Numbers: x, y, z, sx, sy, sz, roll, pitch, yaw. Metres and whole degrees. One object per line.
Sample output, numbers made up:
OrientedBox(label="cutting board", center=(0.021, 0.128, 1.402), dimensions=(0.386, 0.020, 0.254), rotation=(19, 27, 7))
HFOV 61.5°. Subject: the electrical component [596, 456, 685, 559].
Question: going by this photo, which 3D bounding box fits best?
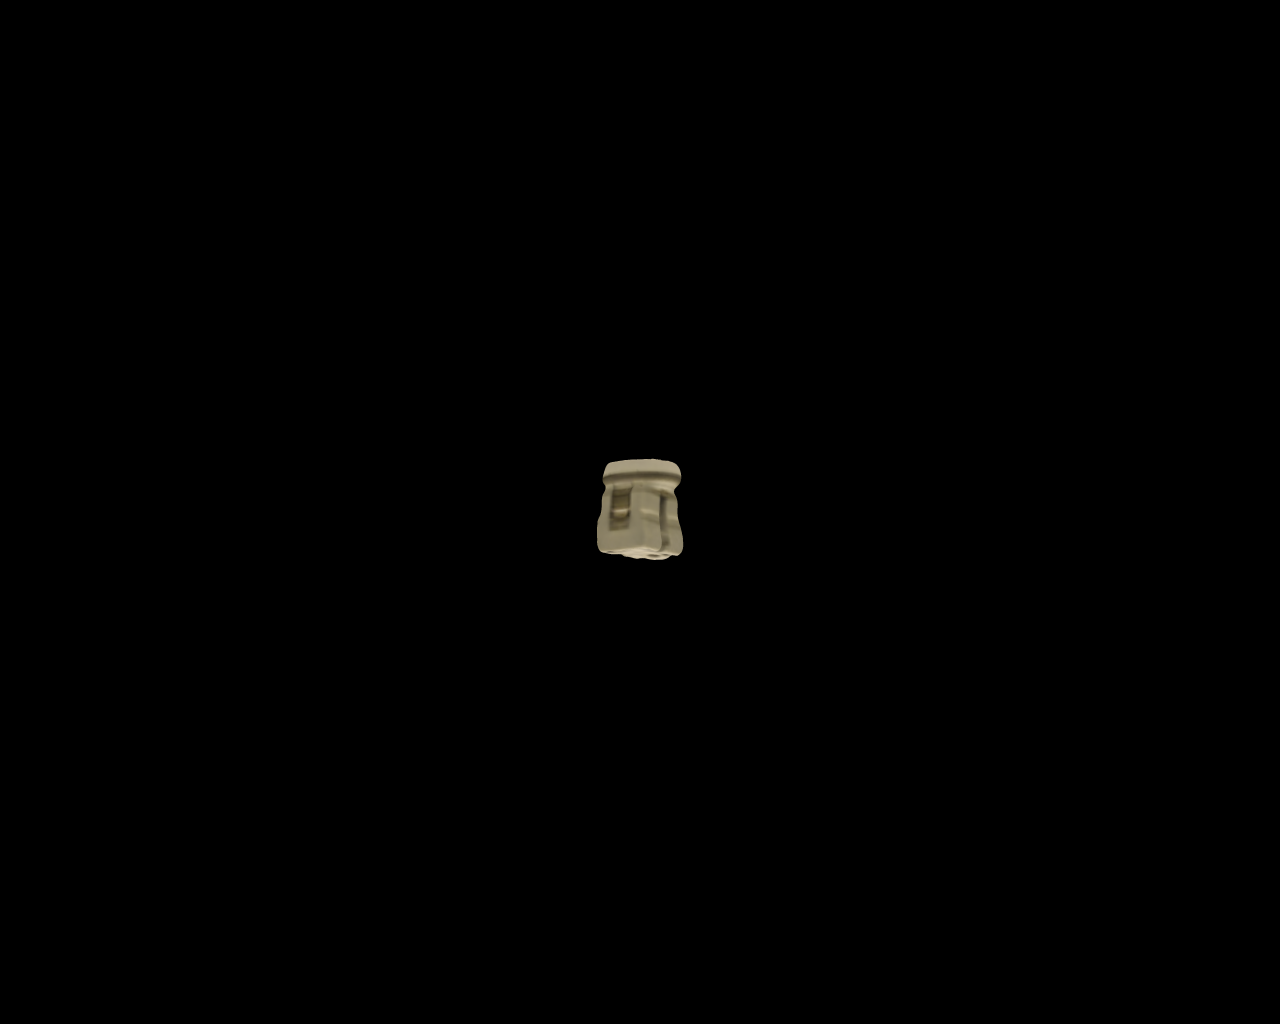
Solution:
OrientedBox(label="electrical component", center=(0.001, -0.003, 0.650), dimensions=(0.048, 0.055, 0.066), rotation=(-6, -11, 31))
